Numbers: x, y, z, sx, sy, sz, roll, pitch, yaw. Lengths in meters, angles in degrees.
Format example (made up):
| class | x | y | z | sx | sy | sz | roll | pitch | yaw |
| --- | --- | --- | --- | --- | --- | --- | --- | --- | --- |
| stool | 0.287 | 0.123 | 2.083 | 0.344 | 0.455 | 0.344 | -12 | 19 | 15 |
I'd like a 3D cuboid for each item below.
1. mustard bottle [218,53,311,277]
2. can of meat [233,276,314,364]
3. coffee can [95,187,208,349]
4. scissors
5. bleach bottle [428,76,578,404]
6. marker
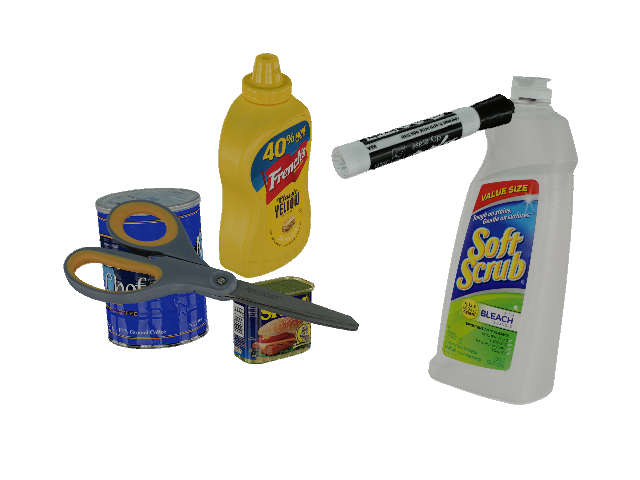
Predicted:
| class | x | y | z | sx | sy | sz | roll | pitch | yaw |
| --- | --- | --- | --- | --- | --- | --- | --- | --- | --- |
| mustard bottle | -0.046 | -0.068 | 0.911 | 0.058 | 0.192 | 0.096 | 25 | 40 | 31 |
| can of meat | -0.058 | 0.096 | 1.292 | 0.101 | 0.084 | 0.058 | -10 | 18 | -36 |
| coffee can | -0.167 | 0.026 | 1.066 | 0.103 | 0.140 | 0.103 | -2 | 14 | 0 |
| scissors | -0.072 | 0.015 | 0.728 | 0.202 | 0.096 | 0.016 | 4 | -40 | 3 |
| bleach bottle | 0.148 | -0.004 | 0.846 | 0.103 | 0.251 | 0.067 | 14 | 15 | 40 |
| marker | 0.063 | -0.062 | 0.625 | 0.121 | 0.020 | 0.020 | -20 | 8 | -22 |
